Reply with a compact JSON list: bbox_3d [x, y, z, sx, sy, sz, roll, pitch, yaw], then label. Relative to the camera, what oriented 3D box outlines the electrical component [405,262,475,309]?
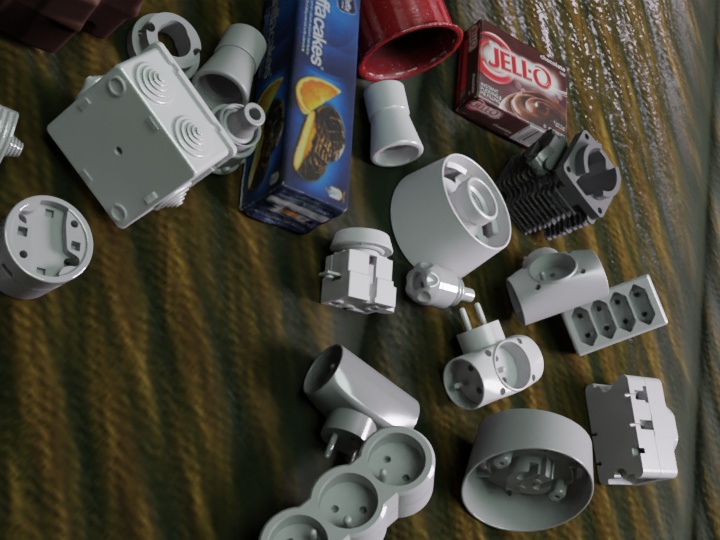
[{"bbox_3d":[0.068,0.015,0.875,0.061,0.035,0.035,15,63,-37],"label":"electrical component"}]

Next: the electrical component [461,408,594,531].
[{"bbox_3d":[0.131,0.154,0.831,0.099,0.099,0.064,35,48,-23],"label":"electrical component"}]

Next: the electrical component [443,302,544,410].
[{"bbox_3d":[0.103,0.066,0.876,0.077,0.044,0.079,-16,83,-42],"label":"electrical component"}]

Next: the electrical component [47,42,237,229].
[{"bbox_3d":[-0.144,-0.085,0.701,0.099,0.100,0.048,55,36,-8],"label":"electrical component"}]

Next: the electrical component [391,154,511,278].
[{"bbox_3d":[0.079,-0.046,0.905,0.099,0.064,0.099,31,43,-35],"label":"electrical component"}]

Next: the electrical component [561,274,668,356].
[{"bbox_3d":[0.228,0.041,0.975,0.076,0.083,0.047,8,61,-79],"label":"electrical component"}]

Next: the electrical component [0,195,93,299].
[{"bbox_3d":[-0.199,-0.012,0.659,0.055,0.047,0.055,16,63,-34],"label":"electrical component"}]

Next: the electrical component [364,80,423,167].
[{"bbox_3d":[0.025,-0.124,0.893,0.044,0.044,0.065,6,64,-38],"label":"electrical component"}]

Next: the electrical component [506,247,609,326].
[{"bbox_3d":[0.166,0.006,0.940,0.079,0.077,0.044,-112,-177,-57],"label":"electrical component"}]

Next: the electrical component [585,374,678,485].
[{"bbox_3d":[0.243,0.143,0.955,0.056,0.050,0.089,9,66,-36],"label":"electrical component"}]

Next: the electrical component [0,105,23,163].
[{"bbox_3d":[-0.246,-0.088,0.655,0.081,0.043,0.043,22,60,-31],"label":"electrical component"}]

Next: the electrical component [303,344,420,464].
[{"bbox_3d":[-0.004,0.106,0.773,0.077,0.043,0.079,38,53,-22],"label":"electrical component"}]

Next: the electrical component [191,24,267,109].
[{"bbox_3d":[-0.095,-0.153,0.807,0.044,0.044,0.065,37,48,-22],"label":"electrical component"}]

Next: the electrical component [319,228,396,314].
[{"bbox_3d":[0.000,0.000,0.819,0.066,0.048,0.055,15,71,-34],"label":"electrical component"}]

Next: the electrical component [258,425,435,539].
[{"bbox_3d":[-0.007,0.171,0.730,0.138,0.073,0.052,-37,62,-22],"label":"electrical component"}]

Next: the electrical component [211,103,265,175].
[{"bbox_3d":[-0.092,-0.100,0.772,0.048,0.062,0.048,16,63,-34],"label":"electrical component"}]
